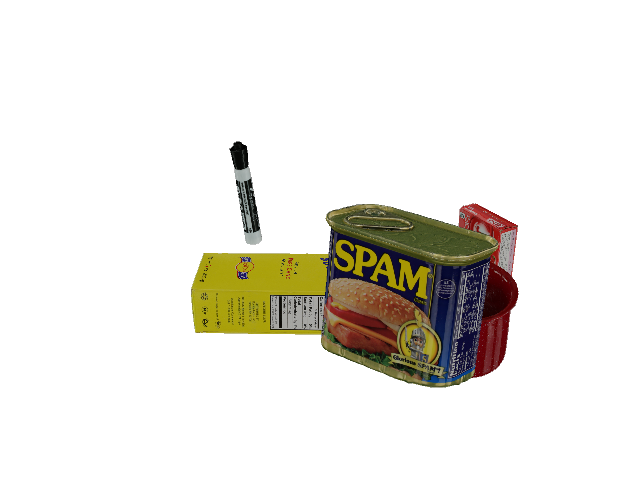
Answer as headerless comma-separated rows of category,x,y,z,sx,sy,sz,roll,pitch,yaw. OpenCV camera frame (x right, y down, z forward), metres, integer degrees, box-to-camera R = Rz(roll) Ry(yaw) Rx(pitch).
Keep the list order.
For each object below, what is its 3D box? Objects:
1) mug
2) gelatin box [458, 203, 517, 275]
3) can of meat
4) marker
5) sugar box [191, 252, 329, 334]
mug,0.136,0.069,1.025,0.093,0.081,0.117,-8,39,-7
gelatin box,0.196,0.010,1.271,0.030,0.089,0.073,-17,33,-29
can of meat,0.049,0.032,0.635,0.102,0.084,0.057,18,22,36
marker,-0.082,-0.052,1.169,0.020,0.121,0.020,-6,29,3
sugar box,-0.015,0.043,0.887,0.176,0.048,0.093,-2,19,1
